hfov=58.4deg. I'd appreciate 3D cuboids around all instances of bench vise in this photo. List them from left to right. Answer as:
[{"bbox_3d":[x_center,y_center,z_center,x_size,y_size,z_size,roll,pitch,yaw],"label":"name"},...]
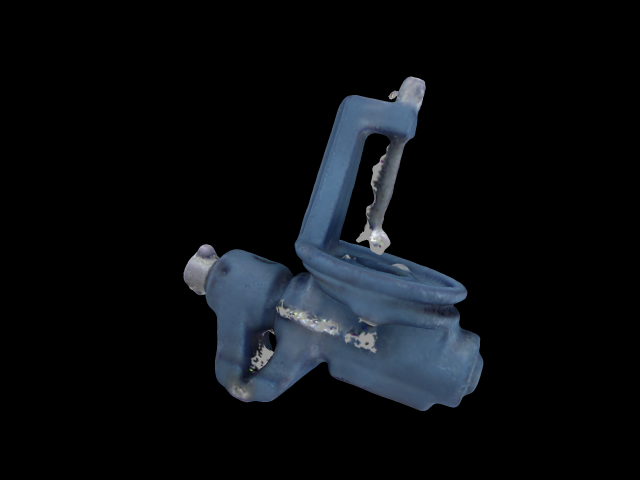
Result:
[{"bbox_3d":[0.004,0.002,0.388,0.207,0.220,0.121,0,3,-2],"label":"bench vise"}]
